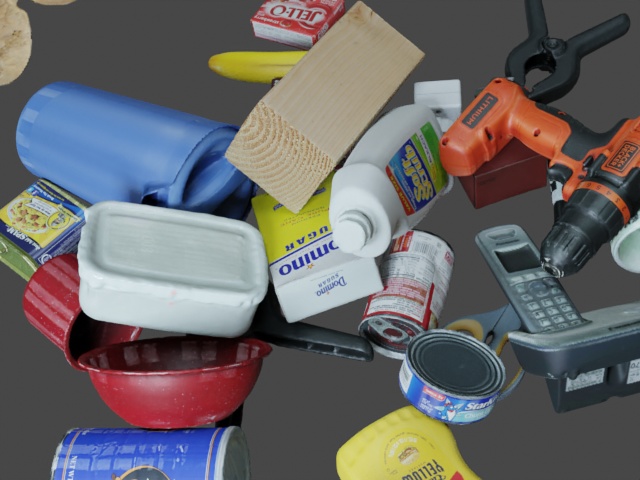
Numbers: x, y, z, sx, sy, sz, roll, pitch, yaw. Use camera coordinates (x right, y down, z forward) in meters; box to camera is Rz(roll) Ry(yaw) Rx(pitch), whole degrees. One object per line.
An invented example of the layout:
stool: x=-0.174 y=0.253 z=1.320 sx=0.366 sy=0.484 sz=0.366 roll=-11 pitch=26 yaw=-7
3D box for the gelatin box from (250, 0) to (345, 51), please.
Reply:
gelatin box: x=-0.025 y=-0.263 z=1.255 sx=0.089 sy=0.030 sz=0.073 roll=19 pitch=58 yaw=23

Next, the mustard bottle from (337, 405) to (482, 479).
mustard bottle: x=0.099 y=0.223 z=0.839 sx=0.096 sy=0.058 sz=0.192 roll=-25 pitch=53 yaw=-19

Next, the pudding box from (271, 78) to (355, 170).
pudding box: x=-0.009 y=-0.125 z=1.139 sx=0.090 sy=0.039 sz=0.113 roll=-3 pitch=52 yaw=7

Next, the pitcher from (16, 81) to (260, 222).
pitcher: x=-0.184 y=-0.084 z=1.091 sx=0.243 sy=0.149 sz=0.145 roll=22 pitch=72 yaw=30

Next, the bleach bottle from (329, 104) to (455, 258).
bleach bottle: x=0.060 y=-0.043 z=0.954 sx=0.068 sy=0.102 sz=0.250 roll=-12 pitch=18 yaw=22

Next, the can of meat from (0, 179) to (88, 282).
can of meat: x=-0.283 y=-0.007 z=1.087 sx=0.102 sy=0.057 sz=0.083 roll=31 pitch=62 yaw=29

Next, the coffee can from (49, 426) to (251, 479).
coffee can: x=-0.135 y=0.204 z=0.867 sx=0.140 sy=0.103 sz=0.102 roll=-2 pitch=52 yaw=9

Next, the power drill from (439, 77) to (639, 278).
power drill: x=0.202 y=-0.064 z=0.964 sx=0.188 sy=0.057 sz=0.184 roll=29 pitch=66 yaw=34

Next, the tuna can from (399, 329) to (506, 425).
tuna can: x=0.110 y=0.114 z=0.895 sx=0.086 sy=0.034 sz=0.086 roll=10 pitch=33 yaw=-6

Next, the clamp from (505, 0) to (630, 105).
clamp: x=0.244 y=-0.209 z=1.159 sx=0.120 sy=0.039 sz=0.171 roll=29 pitch=63 yaw=30

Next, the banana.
banana: x=-0.034 y=-0.195 z=1.199 sx=0.198 sy=0.037 sz=0.069 roll=0 pitch=13 yaw=7

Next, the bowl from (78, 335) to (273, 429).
bowl: x=-0.119 y=0.120 z=0.893 sx=0.162 sy=0.162 sz=0.055 roll=-2 pitch=95 yaw=8

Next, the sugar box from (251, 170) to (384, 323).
sugar box: x=-0.006 y=0.001 z=1.000 sx=0.093 sy=0.048 sz=0.176 roll=-20 pitch=29 yaw=-1

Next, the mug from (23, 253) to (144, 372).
mug: x=-0.217 y=0.054 z=1.003 sx=0.082 sy=0.093 sz=0.117 roll=31 pitch=80 yaw=34

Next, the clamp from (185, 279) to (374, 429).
clamp: x=-0.057 y=0.084 z=0.984 sx=0.164 sy=0.036 sz=0.210 roll=-30 pitch=52 yaw=-3

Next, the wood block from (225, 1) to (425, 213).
wood block: x=0.008 y=-0.133 z=1.040 sx=0.091 sy=0.090 sz=0.205 roll=39 pitch=47 yaw=-1

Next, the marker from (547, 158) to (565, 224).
marker: x=0.237 y=-0.060 z=1.058 sx=0.020 sy=0.020 sz=0.121 roll=-3 pitch=53 yaw=8

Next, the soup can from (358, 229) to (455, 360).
soup can: x=0.081 y=0.049 z=0.971 sx=0.068 sy=0.068 sz=0.102 roll=8 pitch=54 yaw=16

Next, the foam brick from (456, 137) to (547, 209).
foam brick: x=0.179 y=-0.075 z=1.059 sx=0.078 sy=0.053 sz=0.051 roll=-18 pitch=52 yaw=-4

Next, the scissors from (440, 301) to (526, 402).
scissors: x=0.166 y=0.058 z=0.982 sx=0.096 sy=0.016 sz=0.201 roll=12 pitch=55 yaw=18
